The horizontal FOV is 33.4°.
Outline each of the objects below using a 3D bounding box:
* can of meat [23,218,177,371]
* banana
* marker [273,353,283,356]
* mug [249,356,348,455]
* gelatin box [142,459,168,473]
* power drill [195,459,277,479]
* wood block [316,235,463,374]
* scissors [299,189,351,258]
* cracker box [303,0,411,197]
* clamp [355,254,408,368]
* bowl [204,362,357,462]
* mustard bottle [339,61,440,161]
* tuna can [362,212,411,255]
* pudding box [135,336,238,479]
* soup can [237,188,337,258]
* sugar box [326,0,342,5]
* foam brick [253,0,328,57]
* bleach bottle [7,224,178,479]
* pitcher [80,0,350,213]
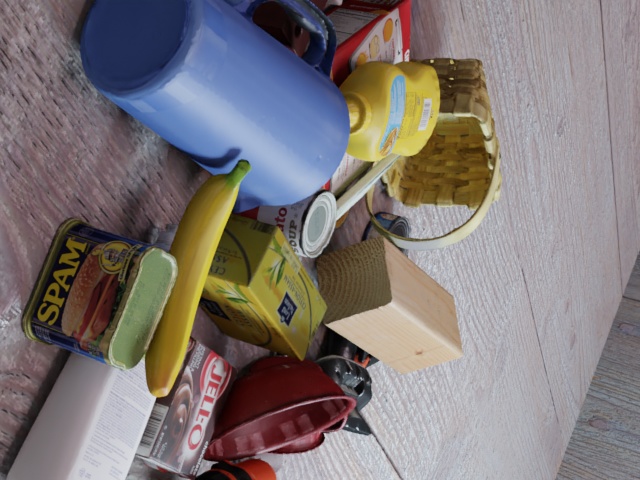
[{"bbox_3d":[-0.169,0.043,0.826,0.057,0.084,0.102,38,71,-62],"label":"can of meat"},{"bbox_3d":[-0.107,0.027,0.857,0.070,0.037,0.198,167,-59,-76],"label":"banana"},{"bbox_3d":[-0.042,0.109,1.195,0.020,0.020,0.121,-25,126,-58],"label":"marker"},{"bbox_3d":[-0.027,0.178,1.159,0.093,0.117,0.081,-50,145,-73],"label":"mug"},{"bbox_3d":[-0.143,0.162,1.008,0.089,0.030,0.073,-56,147,-34],"label":"gelatin box"},{"bbox_3d":[-0.124,0.304,1.035,0.188,0.057,0.184,-61,159,9],"label":"power drill"},{"bbox_3d":[0.087,0.083,1.285,0.205,0.091,0.090,38,39,-52],"label":"wood block"},{"bbox_3d":[-0.008,0.001,1.205,0.201,0.016,0.096,-66,153,-15],"label":"scissors"},{"bbox_3d":[0.020,-0.149,1.113,0.213,0.072,0.164,-45,143,-47],"label":"cracker box"},{"bbox_3d":[0.084,0.096,1.420,0.171,0.039,0.120,-50,135,-43],"label":"clamp"},{"bbox_3d":[-0.048,0.164,1.054,0.162,0.162,0.055,29,37,-64],"label":"bowl"},{"bbox_3d":[0.058,-0.126,1.046,0.191,0.058,0.096,-18,123,-62],"label":"mustard bottle"},{"bbox_3d":[0.084,0.008,1.373,0.086,0.034,0.086,-40,138,-49],"label":"tuna can"},{"bbox_3d":[-0.124,0.150,0.959,0.113,0.039,0.090,-67,151,-15],"label":"pudding box"},{"bbox_3d":[-0.043,-0.027,1.017,0.068,0.102,0.068,-41,140,-48],"label":"soup can"},{"bbox_3d":[-0.011,-0.304,0.991,0.093,0.048,0.176,-70,157,-14],"label":"sugar box"},{"bbox_3d":[-0.033,-0.216,0.989,0.078,0.051,0.053,-67,154,-15],"label":"foam brick"},{"bbox_3d":[-0.165,0.105,0.896,0.250,0.068,0.102,-67,153,-20],"label":"bleach bottle"},{"bbox_3d":[-0.076,-0.132,0.866,0.242,0.145,0.149,31,45,-61],"label":"pitcher"}]
